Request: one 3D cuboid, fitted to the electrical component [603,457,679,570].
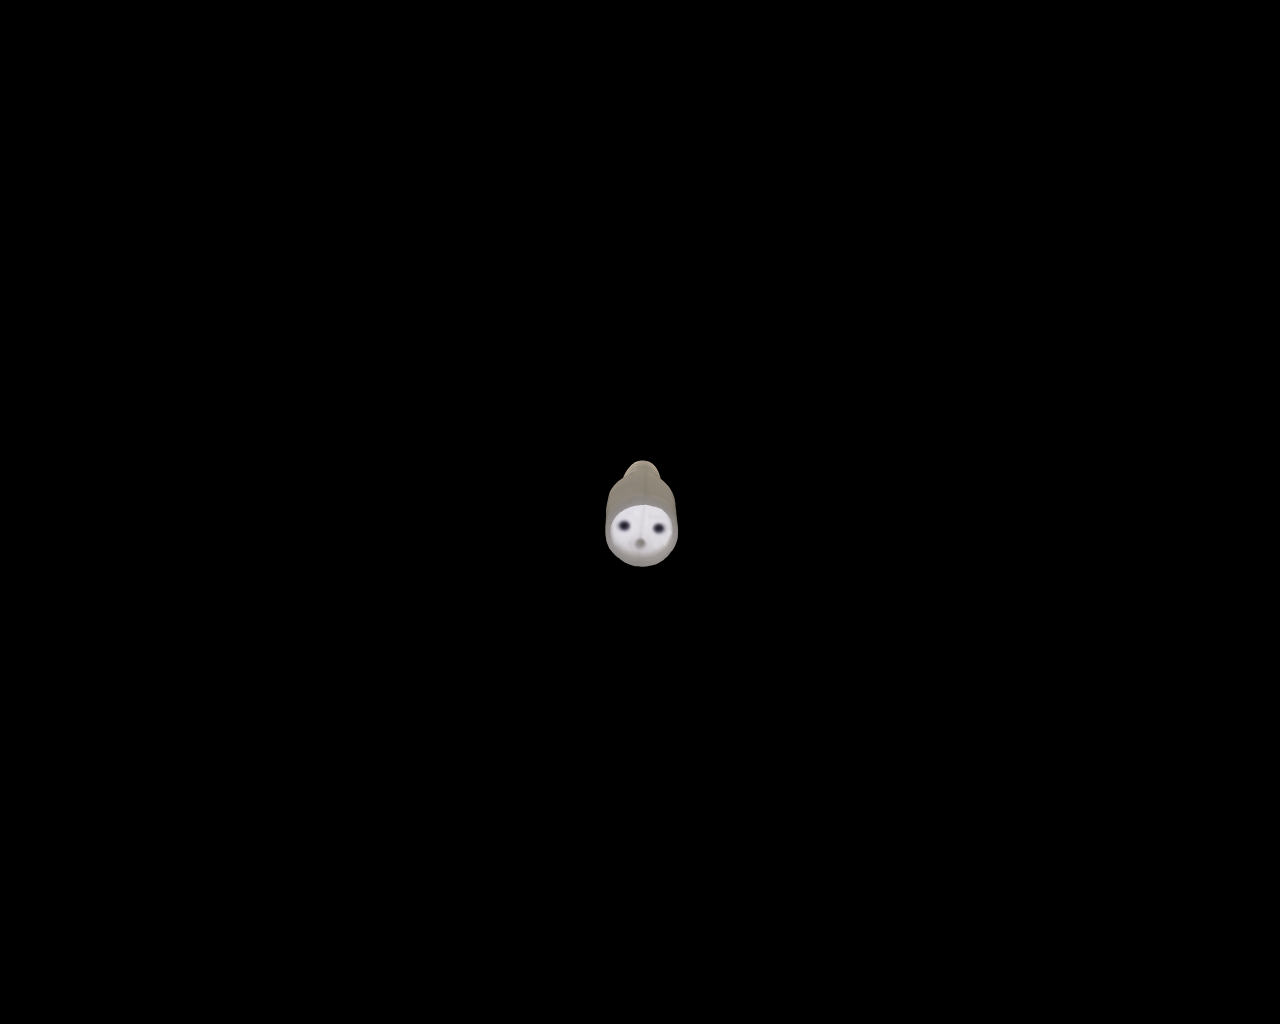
[{"bbox_3d":[0.001,-0.003,0.650,0.043,0.043,0.081,0,24,0],"label":"electrical component"}]
